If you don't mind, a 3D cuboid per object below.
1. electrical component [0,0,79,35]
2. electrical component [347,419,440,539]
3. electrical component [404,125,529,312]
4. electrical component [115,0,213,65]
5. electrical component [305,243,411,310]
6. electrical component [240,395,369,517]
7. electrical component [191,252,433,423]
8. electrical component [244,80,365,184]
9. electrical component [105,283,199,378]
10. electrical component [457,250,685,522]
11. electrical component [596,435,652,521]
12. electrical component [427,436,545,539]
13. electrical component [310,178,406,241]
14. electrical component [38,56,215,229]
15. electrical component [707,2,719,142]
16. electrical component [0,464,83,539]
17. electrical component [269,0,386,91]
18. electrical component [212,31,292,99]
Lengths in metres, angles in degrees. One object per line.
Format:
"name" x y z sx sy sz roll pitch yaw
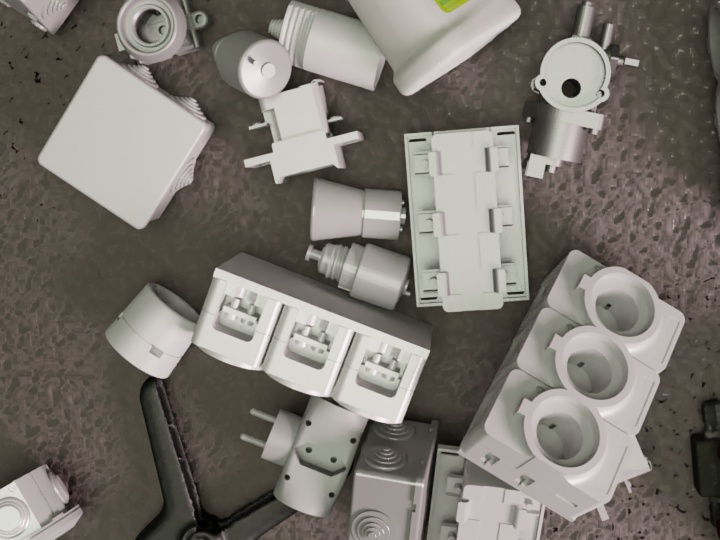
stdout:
"electrical component" -0.237 -0.209 0.724 0.100 0.099 0.048 34 86 0
"electrical component" 0.022 0.158 0.748 0.048 0.099 0.099 8 111 8
"electrical component" 0.073 -0.035 0.736 0.079 0.063 0.121 -4 97 6
"electrical component" -0.139 -0.166 0.741 0.066 0.055 0.048 -15 96 7
"electrical component" 0.000 0.000 0.759 0.078 0.040 0.040 19 99 3
"electrical component" -0.043 0.121 0.751 0.079 0.043 0.077 22 92 0
"electrical component" -0.031 0.048 0.743 0.150 0.089 0.061 21 99 2
"electrical component" -0.041 -0.096 0.749 0.081 0.042 0.063 -13 95 6
"electrical component" -0.146 0.042 0.771 0.055 0.055 0.047 39 96 -1
"electrical component" 0.142 0.073 0.706 0.089 0.061 0.150 31 63 1
"electrical component" 0.168 0.129 0.761 0.064 0.042 0.081 -23 95 4
"electrical component" 0.087 0.186 0.750 0.079 0.063 0.121 6 113 4
"electrical component" -0.001 -0.040 0.754 0.065 0.044 0.044 4 98 0
"electrical component" -0.161 -0.090 0.757 0.100 0.048 0.099 34 99 0
"electrical component" 0.268 -0.101 0.696 0.062 0.089 0.150 -7 97 6
"electrical component" -0.249 0.182 0.787 0.080 0.080 0.051 -31 88 8
"electrical component" -0.023 -0.155 0.738 0.081 0.043 0.043 18 99 3
"electrical component" -0.079 -0.143 0.733 0.040 0.078 0.040 -15 119 -29
